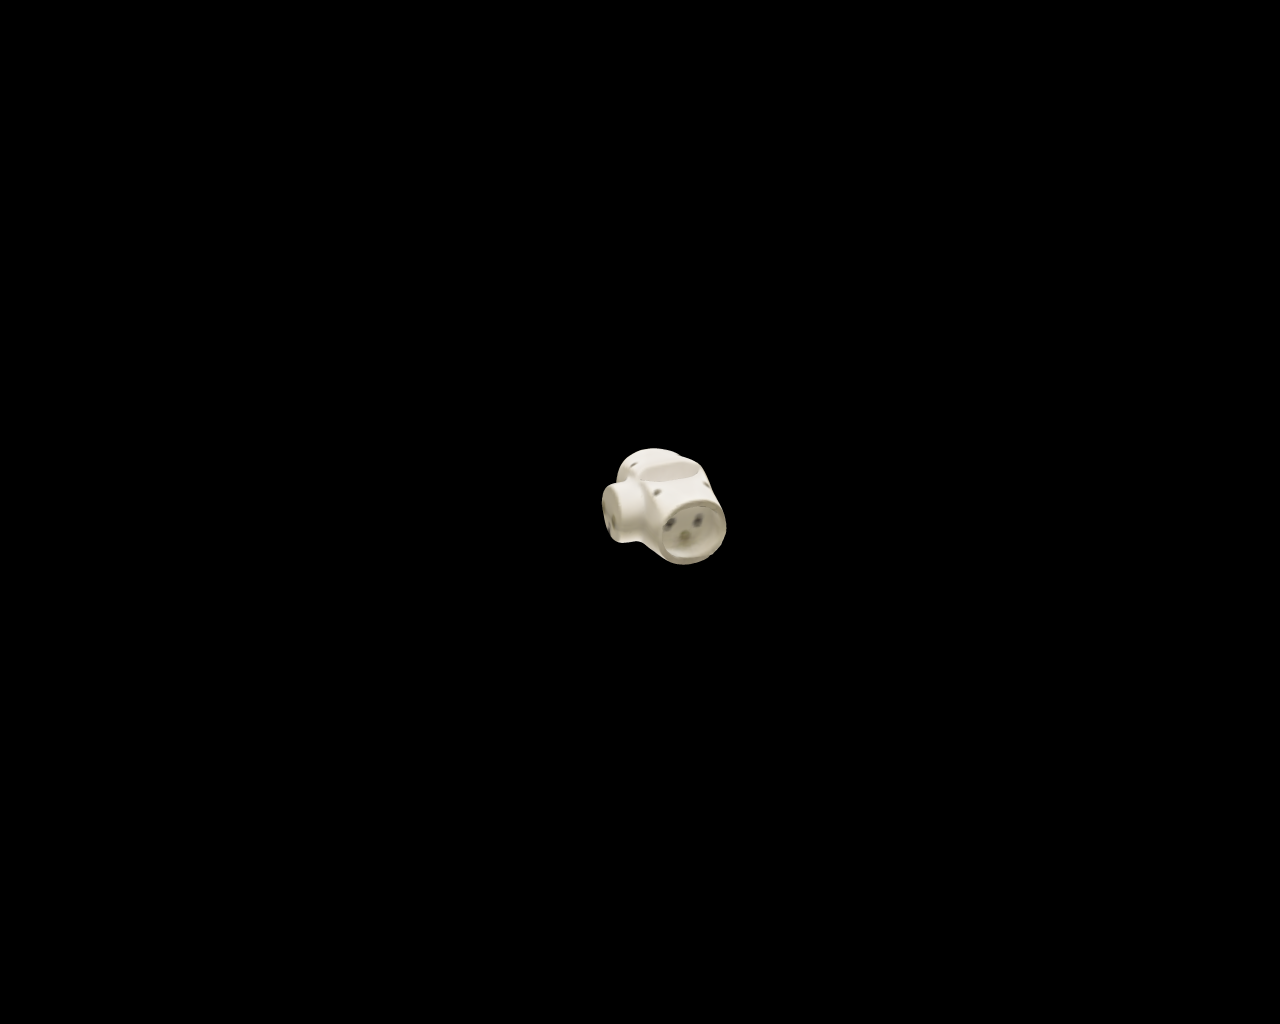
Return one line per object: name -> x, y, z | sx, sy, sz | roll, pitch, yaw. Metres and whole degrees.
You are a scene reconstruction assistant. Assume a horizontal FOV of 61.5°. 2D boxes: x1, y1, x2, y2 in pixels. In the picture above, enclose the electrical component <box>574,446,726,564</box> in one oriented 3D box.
electrical component -> 0.001, -0.003, 0.650 | 0.079, 0.043, 0.077 | -9, 30, -16
